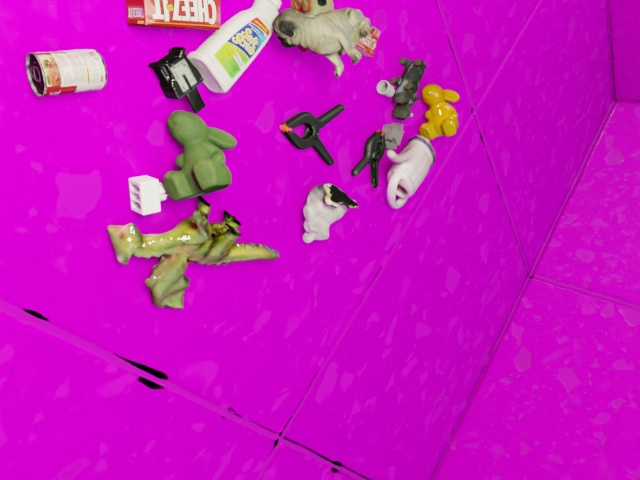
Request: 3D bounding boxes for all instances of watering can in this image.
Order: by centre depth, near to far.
[{"bbox_3d":[0.270,-0.231,1.580,0.227,0.105,0.341,-56,158,-18],"label":"watering can"}]

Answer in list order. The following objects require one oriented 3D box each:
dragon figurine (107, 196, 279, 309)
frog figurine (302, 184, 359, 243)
[{"bbox_3d":[-0.270,0.046,1.118,0.243,0.124,0.404,-50,137,1],"label":"dragon figurine"},{"bbox_3d":[0.004,-0.070,1.388,0.138,0.124,0.156,-18,154,-54],"label":"frog figurine"}]
